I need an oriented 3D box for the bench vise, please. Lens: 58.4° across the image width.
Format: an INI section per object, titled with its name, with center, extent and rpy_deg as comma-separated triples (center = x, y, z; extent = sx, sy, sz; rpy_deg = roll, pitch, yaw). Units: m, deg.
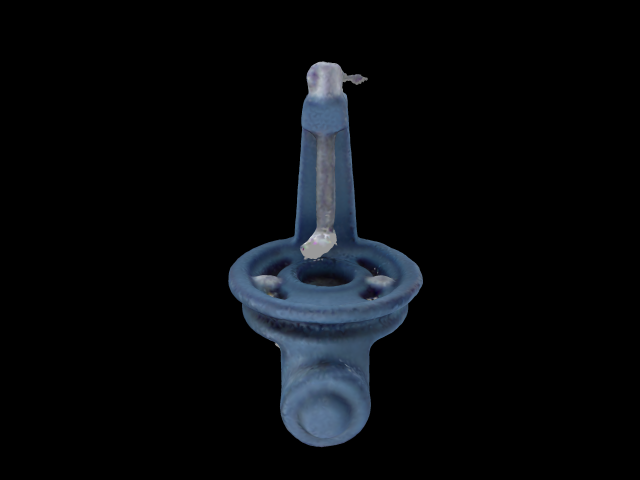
[bench vise]
center = -0.008, 0.002, 0.396
extent = 0.122, 0.220, 0.207
rpy_deg = -1, 5, -18
